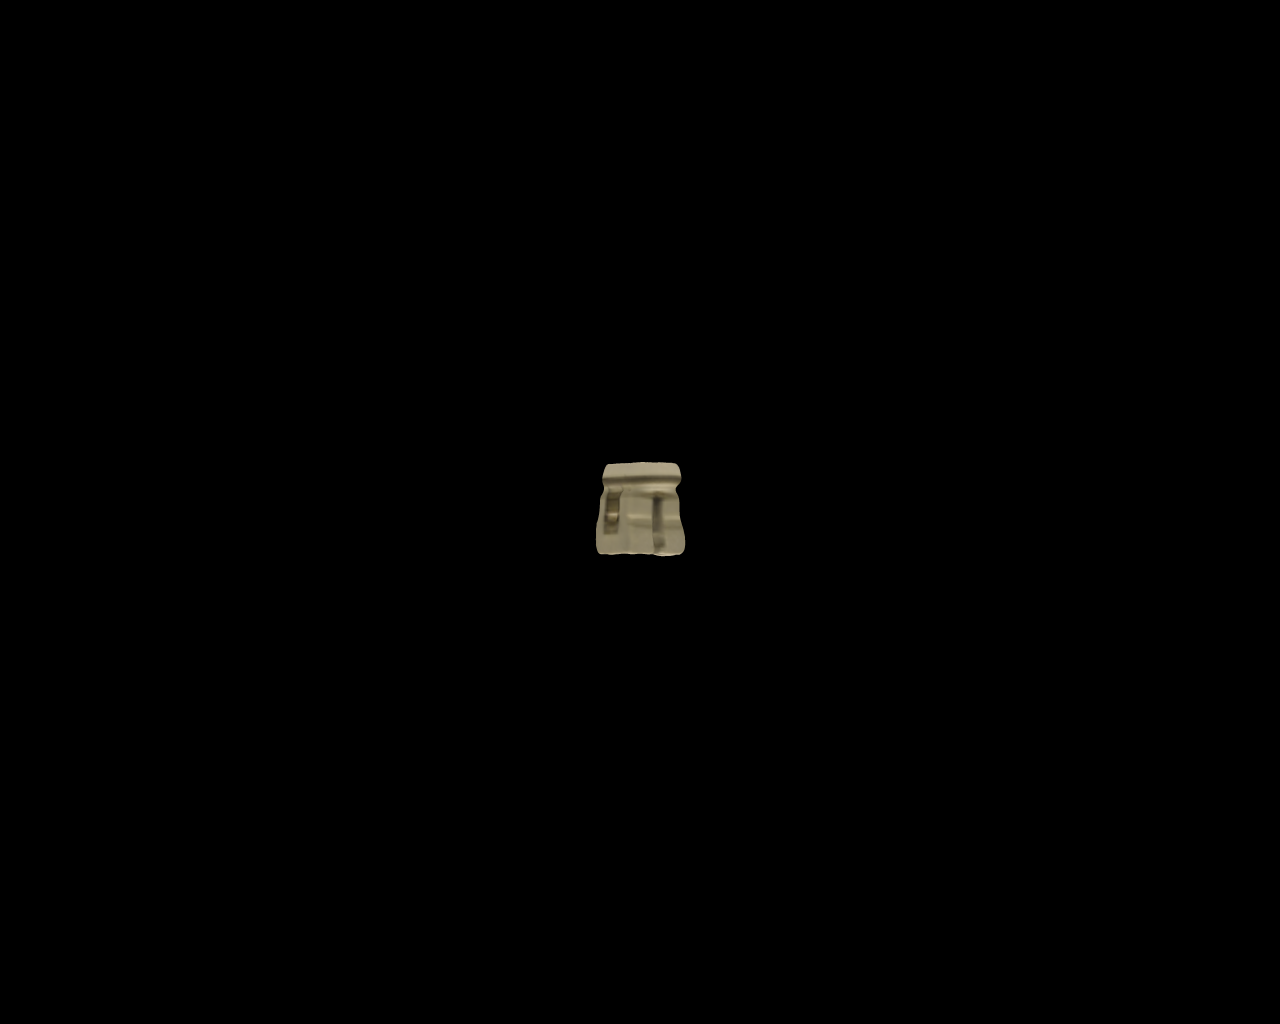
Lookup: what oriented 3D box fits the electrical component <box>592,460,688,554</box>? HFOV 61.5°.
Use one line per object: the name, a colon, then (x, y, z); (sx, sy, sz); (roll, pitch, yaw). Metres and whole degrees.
electrical component: (0.001, -0.003, 0.650); (0.066, 0.055, 0.048); (2, -3, -40)
